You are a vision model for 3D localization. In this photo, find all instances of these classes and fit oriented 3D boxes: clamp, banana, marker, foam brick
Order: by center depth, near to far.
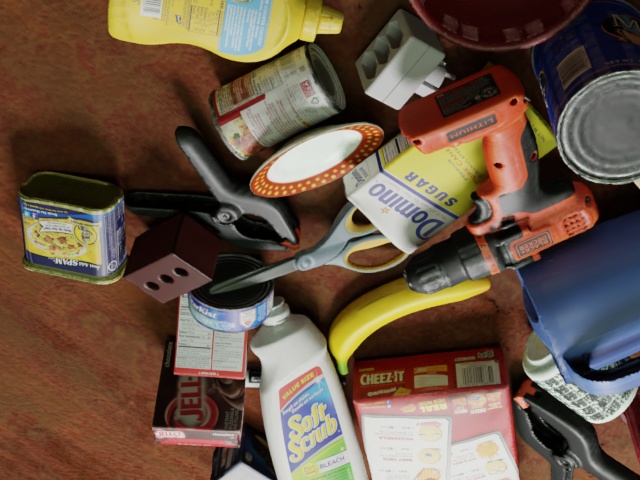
[{"bbox_3d":[-0.099,-0.031,1.022,0.171,0.039,0.120,36,135,-24],"label":"clamp"},{"bbox_3d":[-0.141,0.018,1.022,0.078,0.051,0.053,-25,131,39],"label":"foam brick"},{"bbox_3d":[0.077,0.071,1.094,0.198,0.037,0.069,-32,136,24],"label":"banana"},{"bbox_3d":[-0.032,0.153,1.165,0.121,0.020,0.020,2,126,1],"label":"marker"},{"bbox_3d":[0.274,0.238,1.186,0.210,0.036,0.165,47,147,-13],"label":"clamp"}]

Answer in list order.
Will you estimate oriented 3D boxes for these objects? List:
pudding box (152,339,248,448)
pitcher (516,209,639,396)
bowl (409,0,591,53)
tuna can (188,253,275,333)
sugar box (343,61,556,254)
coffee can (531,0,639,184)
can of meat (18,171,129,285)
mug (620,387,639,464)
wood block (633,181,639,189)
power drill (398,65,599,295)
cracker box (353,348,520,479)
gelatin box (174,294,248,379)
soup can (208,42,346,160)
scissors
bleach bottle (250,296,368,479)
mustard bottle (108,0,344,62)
[{"bbox_3d":[-0.123,0.160,1.114,0.090,0.113,0.039,3,137,-1],"label":"pudding box"},{"bbox_3d":[0.311,0.038,0.982,0.243,0.145,0.149,-23,85,8],"label":"pitcher"},{"bbox_3d":[0.144,-0.234,0.853,0.162,0.055,0.162,1,126,1],"label":"bowl"},{"bbox_3d":[-0.088,0.052,1.052,0.086,0.086,0.034,3,128,-1],"label":"tuna can"},{"bbox_3d":[0.117,-0.071,0.969,0.176,0.048,0.093,-39,118,17],"label":"sugar box"},{"bbox_3d":[0.235,-0.126,0.876,0.103,0.140,0.103,1,126,1],"label":"coffee can"},{"bbox_3d":[-0.236,-0.013,1.021,0.102,0.057,0.084,11,125,10],"label":"can of meat"},{"bbox_3d":[0.372,0.194,1.142,0.093,0.081,0.117,-14,125,12],"label":"mug"},{"bbox_3d":[0.355,-0.120,0.908,0.206,0.090,0.090,-36,118,25],"label":"wood block"},{"bbox_3d":[0.135,-0.046,0.926,0.184,0.057,0.187,-25,129,7],"label":"power drill"},{"bbox_3d":[0.133,0.221,1.178,0.164,0.072,0.213,-7,127,9],"label":"cracker box"},{"bbox_3d":[-0.110,0.095,1.094,0.073,0.030,0.089,4,90,-1],"label":"gelatin box"},{"bbox_3d":[-0.037,-0.122,0.934,0.102,0.068,0.068,-25,122,18],"label":"soup can"},{"bbox_3d":[-0.007,0.001,1.025,0.201,0.016,0.096,-5,119,-15],"label":"scissors"},{"bbox_3d":[-0.023,0.178,1.128,0.102,0.068,0.251,-19,111,-3],"label":"bleach bottle"},{"bbox_3d":[-0.075,-0.198,0.885,0.191,0.058,0.096,10,122,-5],"label":"mustard bottle"}]
